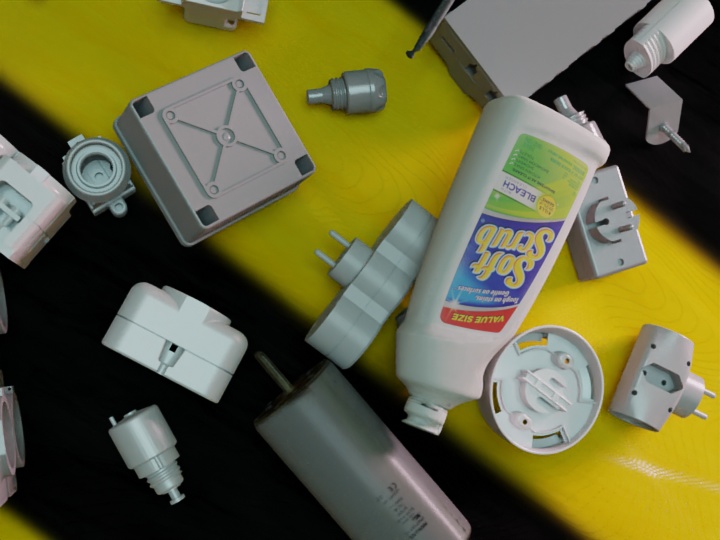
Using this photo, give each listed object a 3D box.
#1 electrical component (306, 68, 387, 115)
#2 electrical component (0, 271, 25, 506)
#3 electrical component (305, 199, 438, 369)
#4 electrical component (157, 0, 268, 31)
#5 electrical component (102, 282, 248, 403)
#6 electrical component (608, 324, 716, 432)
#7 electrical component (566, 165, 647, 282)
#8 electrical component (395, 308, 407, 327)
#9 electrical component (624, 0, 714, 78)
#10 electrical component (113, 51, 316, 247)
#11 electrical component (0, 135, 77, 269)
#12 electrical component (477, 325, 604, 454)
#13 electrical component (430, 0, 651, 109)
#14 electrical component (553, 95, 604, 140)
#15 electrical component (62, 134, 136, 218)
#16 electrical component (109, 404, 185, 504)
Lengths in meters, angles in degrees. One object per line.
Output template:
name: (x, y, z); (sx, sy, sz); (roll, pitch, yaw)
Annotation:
electrical component: (-0.011, -0.139, 0.846); (0.061, 0.035, 0.035); (-7, 87, -9)
electrical component: (-0.277, 0.069, 0.743); (0.060, 0.105, 0.186); (-8, 87, -11)
electrical component: (0.000, 0.000, 0.827); (0.074, 0.052, 0.138); (38, 79, -6)
electrical component: (-0.110, -0.212, 0.819); (0.081, 0.064, 0.042); (11, 85, -9)
electrical component: (-0.134, 0.051, 0.797); (0.095, 0.054, 0.059); (29, 81, -7)
electrical component: (0.251, 0.095, 0.871); (0.079, 0.043, 0.077); (26, 81, -7)
electrical component: (0.197, -0.039, 0.856); (0.047, 0.076, 0.083); (-17, 89, -12)
electrical component: (0.059, 0.049, 0.838); (0.045, 0.045, 0.055); (-35, 92, -11)
electrical component: (0.251, -0.194, 0.895); (0.081, 0.043, 0.043); (-44, 94, -11)
electrical component: (-0.108, -0.090, 0.799); (0.109, 0.056, 0.108); (-31, 91, -29)
electrical component: (-0.281, -0.075, 0.762); (0.150, 0.089, 0.061); (40, 80, -5)
electrical component: (0.140, 0.093, 0.840); (0.099, 0.064, 0.099); (1, 85, -11)
electrical component: (0.142, -0.201, 0.866); (0.150, 0.062, 0.089); (-38, 93, -11)
electrical component: (0.177, -0.113, 0.879); (0.035, 0.035, 0.061); (-26, 88, -12)
electrical component: (-0.194, -0.071, 0.795); (0.048, 0.055, 0.066); (-33, 92, -11)
electrical component: (-0.153, 0.136, 0.793); (0.040, 0.040, 0.078); (-29, 91, -12)
